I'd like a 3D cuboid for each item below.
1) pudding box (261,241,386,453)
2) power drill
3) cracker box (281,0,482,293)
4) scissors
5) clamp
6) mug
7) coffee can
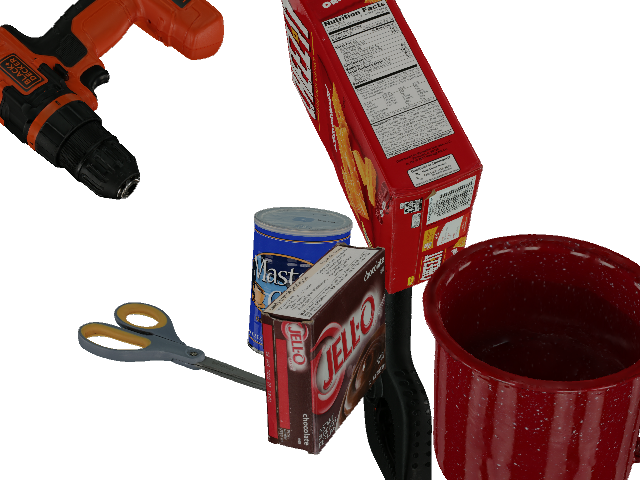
[{"bbox_3d":[0.005,0.063,0.658,0.039,0.090,0.113,9,26,21],"label":"pudding box"},{"bbox_3d":[-0.163,-0.135,0.830,0.187,0.184,0.057,-42,-12,-32],"label":"power drill"},{"bbox_3d":[0.039,-0.089,0.795,0.072,0.214,0.164,-21,-24,-7],"label":"cracker box"},{"bbox_3d":[-0.118,0.096,0.970,0.202,0.016,0.096,10,28,4],"label":"scissors"},{"bbox_3d":[0.058,0.108,0.869,0.036,0.210,0.165,-3,-32,-19],"label":"clamp"},{"bbox_3d":[0.098,0.058,0.419,0.117,0.081,0.093,7,36,14],"label":"mug"},{"bbox_3d":[-0.022,0.044,1.121,0.103,0.140,0.103,4,14,-1],"label":"coffee can"}]
